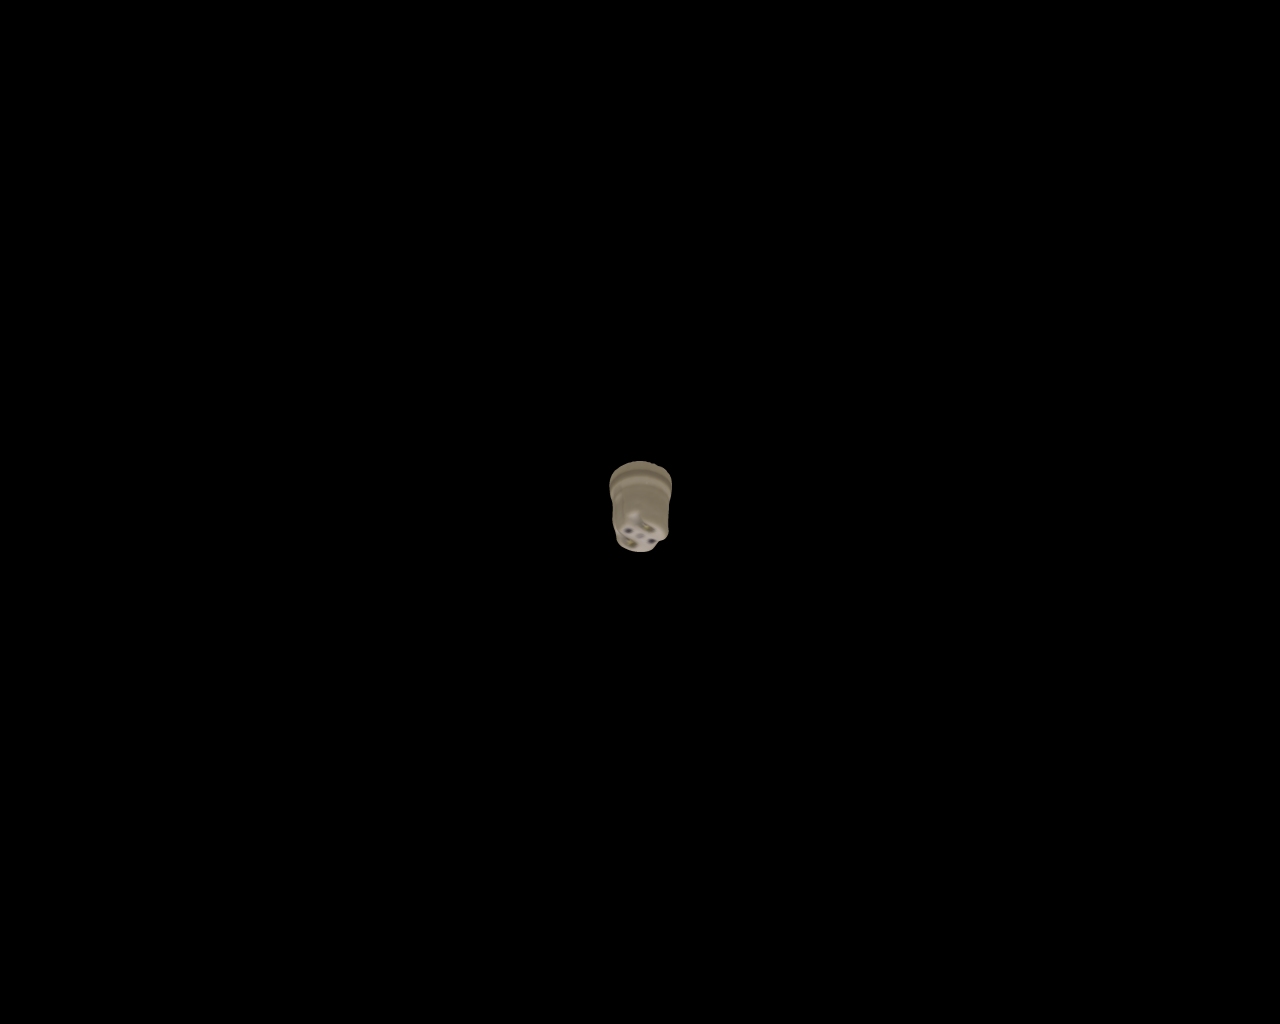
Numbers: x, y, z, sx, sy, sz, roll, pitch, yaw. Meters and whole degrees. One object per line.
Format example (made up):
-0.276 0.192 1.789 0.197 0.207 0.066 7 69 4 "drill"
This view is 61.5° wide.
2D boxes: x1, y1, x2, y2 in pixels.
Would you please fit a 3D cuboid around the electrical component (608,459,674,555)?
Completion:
0.001 -0.003 0.650 0.040 0.046 0.040 0 -38 0 "electrical component"
